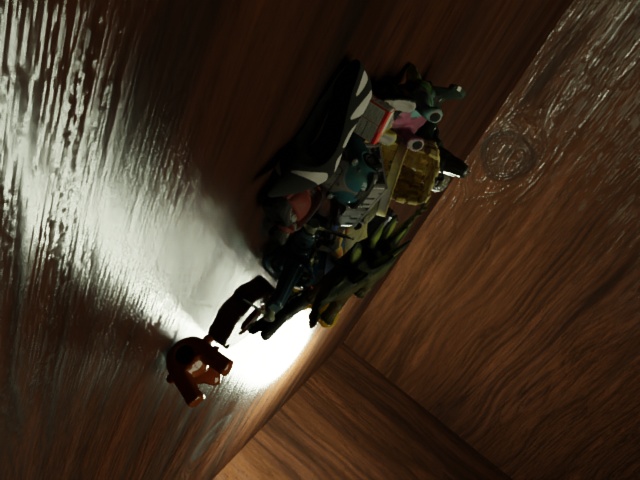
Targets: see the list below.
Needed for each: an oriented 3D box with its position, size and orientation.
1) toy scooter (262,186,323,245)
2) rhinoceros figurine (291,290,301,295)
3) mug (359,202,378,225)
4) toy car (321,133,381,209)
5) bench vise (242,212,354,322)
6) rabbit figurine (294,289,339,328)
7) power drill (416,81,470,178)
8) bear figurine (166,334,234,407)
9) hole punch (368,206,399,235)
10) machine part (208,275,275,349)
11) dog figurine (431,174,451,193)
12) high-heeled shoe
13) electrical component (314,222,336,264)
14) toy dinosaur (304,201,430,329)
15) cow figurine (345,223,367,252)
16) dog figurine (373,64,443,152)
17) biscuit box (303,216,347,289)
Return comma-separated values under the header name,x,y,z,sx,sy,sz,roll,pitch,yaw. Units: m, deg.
name,x,y,z,sx,sy,sz,roll,pitch,yaw
toy scooter,-0.043,-0.071,0.997,0.135,0.075,0.183,-48,169,-17
rhinoceros figurine,-0.089,0.164,1.345,0.112,0.073,0.190,-33,177,-1
mug,0.082,-0.095,1.278,0.080,0.107,0.109,-59,161,18
toy car,0.036,-0.143,0.990,0.103,0.162,0.109,7,139,-33
bench vise,-0.058,0.058,1.131,0.223,0.129,0.240,-37,-155,56
rabbit figurine,-0.011,0.161,1.481,0.162,0.173,0.122,-51,163,12
power drill,0.284,-0.271,1.304,0.086,0.232,0.207,5,104,-59
bear figurine,-0.239,0.268,1.100,0.120,0.132,0.195,-44,159,-16
hole punch,0.136,-0.065,1.501,0.092,0.142,0.115,-30,160,-25
machine part,-0.171,0.164,1.204,0.179,0.056,0.179,-47,165,-17
dog figurine,0.294,-0.240,1.436,0.172,0.191,0.121,-60,165,21
high-heeled shoe,-0.001,-0.179,0.869,0.249,0.086,0.145,-46,157,-27
electrical component,-0.003,-0.004,1.242,0.045,0.102,0.078,8,125,-30
toy dinosaur,0.109,0.043,1.164,0.198,0.105,0.471,-47,177,42
cow figurine,0.091,-0.045,1.390,0.127,0.086,0.194,-28,127,-30
dog figurine,0.163,-0.286,1.100,0.219,0.191,0.108,-90,-164,-49
biscuit box,0.014,0.045,1.272,0.062,0.059,0.202,34,55,-40
